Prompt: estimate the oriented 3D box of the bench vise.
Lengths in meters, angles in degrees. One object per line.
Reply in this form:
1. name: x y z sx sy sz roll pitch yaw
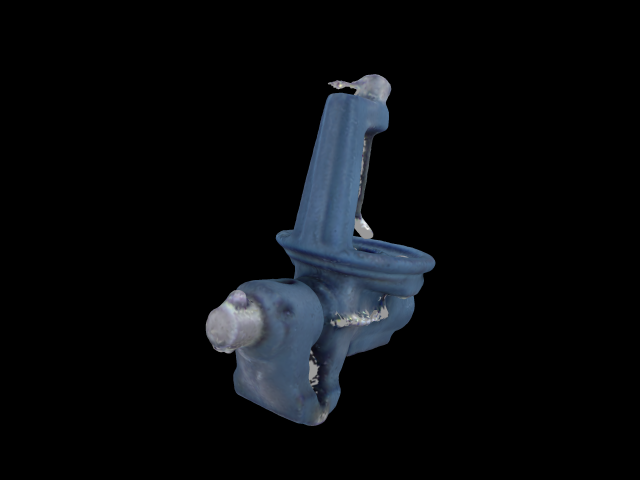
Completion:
1. bench vise: 0.015 0.003 0.396 0.121 0.220 0.208 6 21 17
